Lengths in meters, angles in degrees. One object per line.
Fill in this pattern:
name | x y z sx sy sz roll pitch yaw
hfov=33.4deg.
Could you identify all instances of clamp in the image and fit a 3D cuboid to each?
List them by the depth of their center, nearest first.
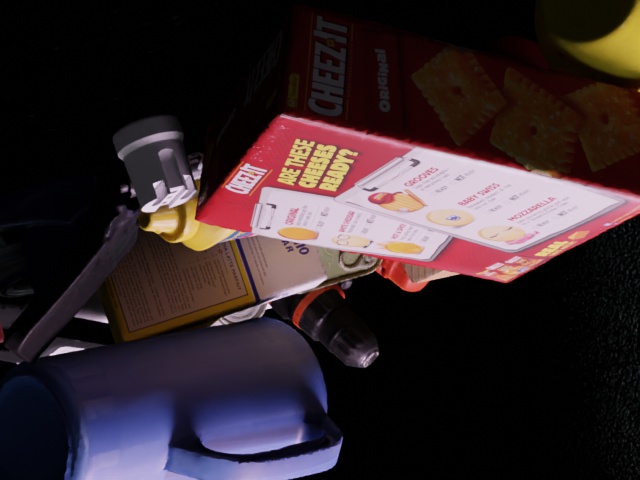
clamp | -0.233 0.075 0.918 0.172 0.120 0.039 -21 -149 31

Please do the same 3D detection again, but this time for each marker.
marker | -0.076 -0.051 0.706 0.121 0.020 0.020 -17 171 -19

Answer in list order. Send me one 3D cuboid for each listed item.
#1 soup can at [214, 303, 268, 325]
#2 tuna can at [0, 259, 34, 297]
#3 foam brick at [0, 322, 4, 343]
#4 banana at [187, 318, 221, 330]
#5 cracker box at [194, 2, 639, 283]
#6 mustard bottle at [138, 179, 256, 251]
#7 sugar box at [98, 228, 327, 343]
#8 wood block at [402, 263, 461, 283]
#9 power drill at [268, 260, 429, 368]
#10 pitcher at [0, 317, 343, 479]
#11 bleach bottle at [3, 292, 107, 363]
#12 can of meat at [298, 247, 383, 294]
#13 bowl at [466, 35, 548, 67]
soup can | -0.105 0.049 1.021 0.068 0.068 0.102 -13 -171 -39
tuna can | -0.198 0.012 0.778 0.086 0.034 0.086 -20 172 -3
foam brick | -0.289 0.063 0.832 0.053 0.051 0.078 -20 172 2
banana | -0.136 0.079 0.956 0.198 0.037 0.069 -32 -172 47
cracker box | 0.055 -0.045 0.598 0.213 0.072 0.164 12 159 -18
mustard bottle | -0.051 -0.029 0.773 0.191 0.058 0.096 -11 173 -44
sugar box | -0.092 0.018 0.865 0.176 0.093 0.048 -16 172 -22
wood block | 0.152 -0.020 1.094 0.090 0.091 0.205 -29 170 26
power drill | 0.032 0.038 1.068 0.187 0.185 0.057 -19 144 -46
pitcher | -0.108 0.134 0.788 0.149 0.145 0.242 -32 161 35
bleach bottle | -0.166 0.043 0.971 0.251 0.068 0.102 -26 172 22
can of meat | -0.006 0.001 0.974 0.102 0.057 0.084 -16 -157 -24
bowl | 0.107 -0.094 0.725 0.162 0.055 0.162 -19 172 -3
